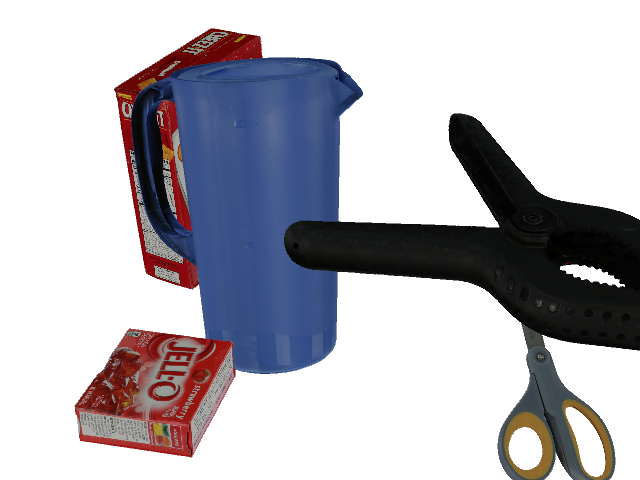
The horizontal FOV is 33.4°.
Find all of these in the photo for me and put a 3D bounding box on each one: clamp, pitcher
[{"bbox_3d":[0.097,0.006,0.548,0.164,0.036,0.210,-30,46,-33],"label":"clamp"},{"bbox_3d":[-0.055,-0.023,0.855,0.144,0.243,0.149,-12,19,-29],"label":"pitcher"}]

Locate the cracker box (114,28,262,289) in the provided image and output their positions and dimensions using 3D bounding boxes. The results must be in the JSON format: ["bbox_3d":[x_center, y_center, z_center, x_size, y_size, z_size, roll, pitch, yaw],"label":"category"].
[{"bbox_3d":[-0.122,-0.085,1.084,0.072,0.214,0.164,14,37,26],"label":"cracker box"}]

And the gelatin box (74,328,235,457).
[{"bbox_3d":[-0.100,0.092,0.664,0.073,0.030,0.089,6,30,13],"label":"gelatin box"}]

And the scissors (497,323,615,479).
[{"bbox_3d":[0.159,0.107,0.841,0.096,0.202,0.016,-19,-28,-14],"label":"scissors"}]
